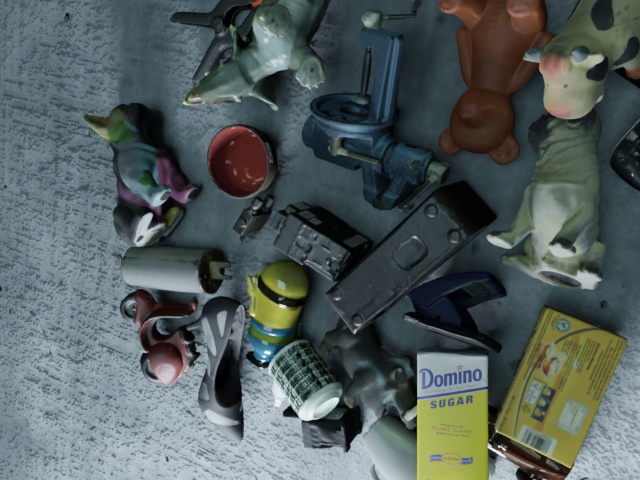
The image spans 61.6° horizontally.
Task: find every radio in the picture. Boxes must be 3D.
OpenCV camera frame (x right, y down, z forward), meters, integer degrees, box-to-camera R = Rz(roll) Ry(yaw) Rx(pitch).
[{"bbox_3d":[0.117,0.024,0.713,0.073,0.131,0.229,49,115,12],"label":"radio"}]

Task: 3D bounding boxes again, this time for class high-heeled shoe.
[{"bbox_3d":[-0.139,0.212,0.881,0.145,0.086,0.248,-20,95,36],"label":"high-heeled shoe"}]

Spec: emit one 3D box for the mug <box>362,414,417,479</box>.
[{"bbox_3d":[0.113,0.324,0.806,0.107,0.081,0.109,45,121,23],"label":"mug"}]

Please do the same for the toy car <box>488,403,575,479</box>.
[{"bbox_3d":[0.246,0.266,0.743,0.202,0.053,0.089,32,108,18],"label":"toy car"}]

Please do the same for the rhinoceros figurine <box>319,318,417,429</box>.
[{"bbox_3d":[0.083,0.194,0.799,0.112,0.073,0.190,-37,81,15],"label":"rhinoceros figurine"}]

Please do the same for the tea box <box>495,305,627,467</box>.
[{"bbox_3d":[0.296,0.177,0.671,0.098,0.068,0.169,25,93,18],"label":"tea box"}]

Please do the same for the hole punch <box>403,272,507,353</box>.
[{"bbox_3d":[0.180,0.086,0.702,0.116,0.142,0.092,10,81,31],"label":"hole punch"}]

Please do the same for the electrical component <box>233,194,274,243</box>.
[{"bbox_3d":[-0.108,-0.031,0.847,0.021,0.063,0.094,42,115,13],"label":"electrical component"}]

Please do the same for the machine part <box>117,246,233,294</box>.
[{"bbox_3d":[-0.254,0.050,0.924,0.243,0.079,0.079,1,100,24],"label":"machine part"}]

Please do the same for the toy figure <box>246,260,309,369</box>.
[{"bbox_3d":[-0.066,0.117,0.846,0.089,0.082,0.180,18,105,27],"label":"toy figure"}]

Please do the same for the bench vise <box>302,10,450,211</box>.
[{"bbox_3d":[0.074,-0.165,0.696,0.224,0.129,0.240,33,132,37],"label":"bench vise"}]

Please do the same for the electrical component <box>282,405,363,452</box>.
[{"bbox_3d":[0.000,0.292,0.850,0.119,0.075,0.047,-5,97,22],"label":"electrical component"}]

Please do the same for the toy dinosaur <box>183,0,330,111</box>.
[{"bbox_3d":[-0.033,-0.331,0.724,0.404,0.131,0.192,-61,29,4],"label":"toy dinosaur"}]

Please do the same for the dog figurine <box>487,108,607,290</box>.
[{"bbox_3d":[0.302,-0.051,0.647,0.121,0.172,0.190,16,74,37],"label":"dog figurine"}]

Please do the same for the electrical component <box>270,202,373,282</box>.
[{"bbox_3d":[-0.002,-0.002,0.774,0.134,0.115,0.058,33,107,17],"label":"electrical component"}]

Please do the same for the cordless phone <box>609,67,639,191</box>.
[{"bbox_3d":[0.368,-0.148,0.606,0.184,0.088,0.146,48,116,22],"label":"cordless phone"}]

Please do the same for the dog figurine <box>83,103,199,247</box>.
[{"bbox_3d":[-0.319,-0.120,0.911,0.219,0.108,0.191,49,118,15],"label":"dog figurine"}]

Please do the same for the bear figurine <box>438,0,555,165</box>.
[{"bbox_3d":[0.196,-0.195,0.643,0.120,0.132,0.195,24,104,34],"label":"bear figurine"}]

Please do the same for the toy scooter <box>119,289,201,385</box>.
[{"bbox_3d":[-0.264,0.164,0.952,0.135,0.075,0.183,-17,99,8],"label":"toy scooter"}]

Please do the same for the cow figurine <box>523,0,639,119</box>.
[{"bbox_3d":[0.293,-0.219,0.563,0.086,0.127,0.194,28,97,53],"label":"cow figurine"}]
